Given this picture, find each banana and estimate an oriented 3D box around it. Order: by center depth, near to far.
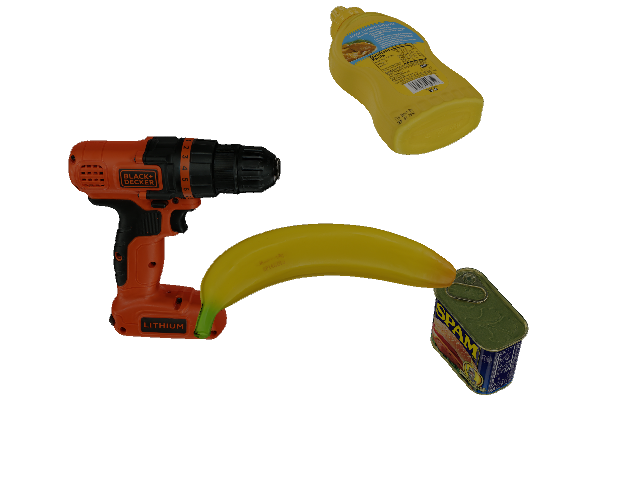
[{"bbox_3d":[-0.003,0.020,0.749,0.197,0.069,0.037,-12,-18,-18],"label":"banana"}]

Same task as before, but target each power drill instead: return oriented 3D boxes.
[{"bbox_3d":[-0.125,-0.004,0.956,0.184,0.188,0.057,2,26,6],"label":"power drill"}]

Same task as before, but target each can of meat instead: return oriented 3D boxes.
[{"bbox_3d":[0.154,0.092,1.061,0.057,0.084,0.102,-24,52,-20],"label":"can of meat"}]

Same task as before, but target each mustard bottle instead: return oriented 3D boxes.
[{"bbox_3d":[0.062,-0.162,1.000,0.096,0.192,0.058,-22,-38,-19],"label":"mustard bottle"}]
